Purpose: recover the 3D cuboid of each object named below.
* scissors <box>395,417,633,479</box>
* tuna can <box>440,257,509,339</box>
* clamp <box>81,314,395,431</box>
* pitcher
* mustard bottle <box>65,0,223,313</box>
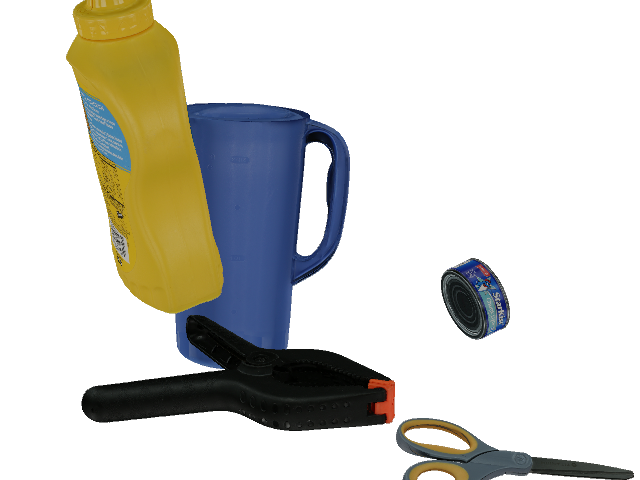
[{"bbox_3d":[0.156,0.200,0.898,0.202,0.016,0.096,15,40,14],"label":"scissors"},{"bbox_3d":[0.169,0.065,1.176,0.033,0.086,0.086,-23,8,-20],"label":"tuna can"},{"bbox_3d":[-0.045,0.098,0.780,0.210,0.036,0.164,4,19,14],"label":"clamp"},{"bbox_3d":[-0.070,-0.007,1.006,0.144,0.243,0.149,-10,18,-39],"label":"pitcher"},{"bbox_3d":[-0.101,-0.060,0.594,0.058,0.191,0.096,-20,34,-19],"label":"mustard bottle"}]
